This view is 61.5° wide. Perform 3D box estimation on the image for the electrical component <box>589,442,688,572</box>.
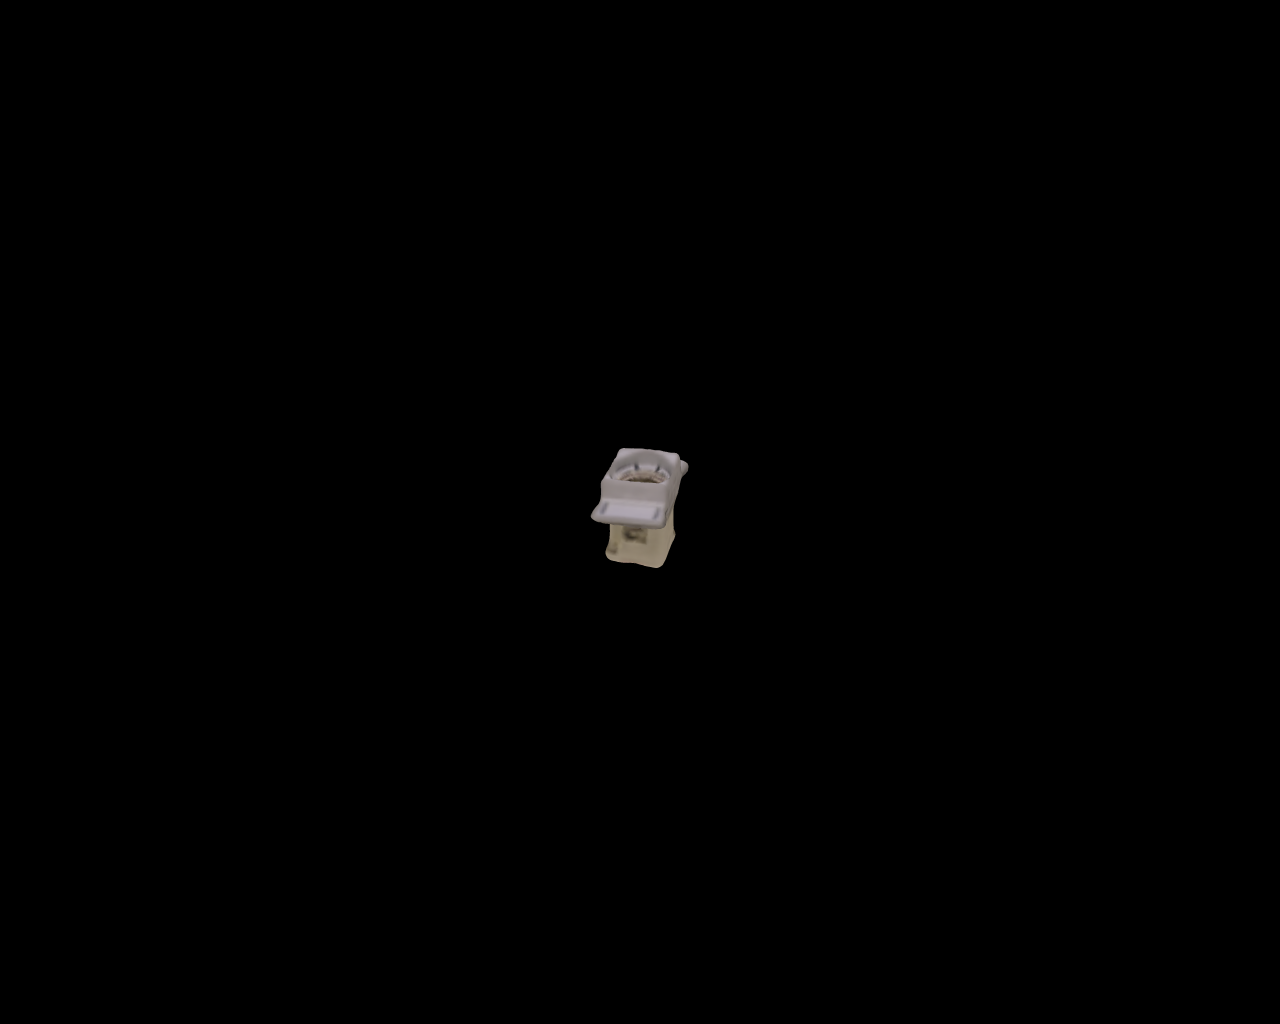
[{"bbox_3d":[0.001,-0.003,0.650,0.042,0.063,0.081,8,31,13],"label":"electrical component"}]
